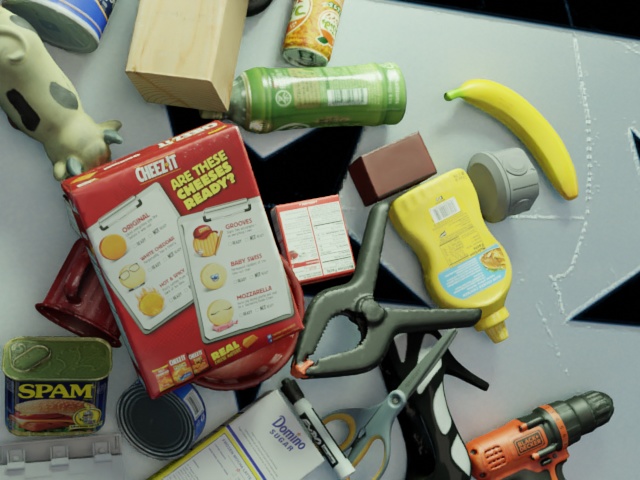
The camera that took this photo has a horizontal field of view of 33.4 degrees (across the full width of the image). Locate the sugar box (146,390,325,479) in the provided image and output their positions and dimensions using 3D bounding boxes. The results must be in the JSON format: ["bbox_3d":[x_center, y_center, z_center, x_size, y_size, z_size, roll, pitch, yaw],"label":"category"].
[{"bbox_3d":[-0.092,0.239,1.082,0.176,0.048,0.093,-34,91,-21],"label":"sugar box"}]

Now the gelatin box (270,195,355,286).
[{"bbox_3d":[-0.008,0.002,1.149,0.073,0.030,0.089,-11,84,-17],"label":"gelatin box"}]

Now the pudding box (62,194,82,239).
[{"bbox_3d":[-0.202,-0.033,1.061,0.090,0.114,0.039,-18,105,-16],"label":"pudding box"}]

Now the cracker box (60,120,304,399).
[{"bbox_3d":[-0.126,0.017,1.001,0.164,0.072,0.213,-24,110,-17],"label":"cracker box"}]

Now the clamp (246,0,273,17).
[{"bbox_3d":[-0.117,-0.283,1.164,0.171,0.039,0.120,-27,92,-16],"label":"clamp"}]

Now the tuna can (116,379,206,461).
[{"bbox_3d":[-0.156,0.173,1.056,0.086,0.086,0.033,47,29,-3],"label":"tuna can"}]

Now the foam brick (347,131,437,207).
[{"bbox_3d":[0.078,-0.077,1.173,0.078,0.053,0.051,-24,88,-18],"label":"foam brick"}]

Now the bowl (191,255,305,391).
[{"bbox_3d":[-0.099,0.075,1.100,0.162,0.055,0.162,2,81,-14],"label":"bowl"}]

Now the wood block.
[{"bbox_3d":[-0.126,-0.246,1.082,0.090,0.091,0.206,8,78,7],"label":"wood block"}]

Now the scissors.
[{"bbox_3d":[0.060,0.164,1.104,0.096,0.016,0.202,25,95,21],"label":"scissors"}]

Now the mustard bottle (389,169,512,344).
[{"bbox_3d":[0.156,0.025,1.172,0.096,0.058,0.191,-26,88,-15],"label":"mustard bottle"}]

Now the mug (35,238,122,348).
[{"bbox_3d":[-0.222,0.046,1.046,0.093,0.117,0.081,19,70,13],"label":"mug"}]

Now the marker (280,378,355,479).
[{"bbox_3d":[-0.004,0.194,1.107,0.020,0.020,0.121,-29,71,-17],"label":"marker"}]

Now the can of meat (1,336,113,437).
[{"bbox_3d":[-0.254,0.142,1.029,0.102,0.084,0.057,2,38,-14],"label":"can of meat"}]

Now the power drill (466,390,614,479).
[{"bbox_3d":[0.265,0.274,1.163,0.184,0.057,0.188,-20,84,-13],"label":"power drill"}]

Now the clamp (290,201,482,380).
[{"bbox_3d":[0.046,0.065,1.100,0.209,0.036,0.164,-31,81,-22],"label":"clamp"}]

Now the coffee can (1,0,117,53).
[{"bbox_3d":[-0.250,-0.278,1.094,0.102,0.103,0.140,22,76,-10],"label":"coffee can"}]

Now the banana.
[{"bbox_3d":[0.229,-0.126,1.226,0.197,0.037,0.069,37,71,-8],"label":"banana"}]
